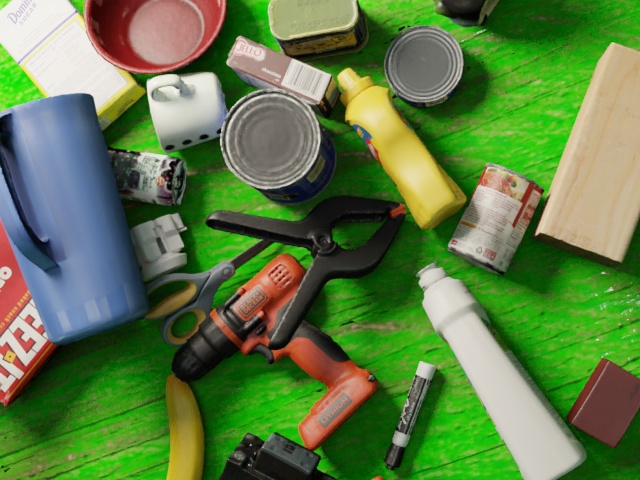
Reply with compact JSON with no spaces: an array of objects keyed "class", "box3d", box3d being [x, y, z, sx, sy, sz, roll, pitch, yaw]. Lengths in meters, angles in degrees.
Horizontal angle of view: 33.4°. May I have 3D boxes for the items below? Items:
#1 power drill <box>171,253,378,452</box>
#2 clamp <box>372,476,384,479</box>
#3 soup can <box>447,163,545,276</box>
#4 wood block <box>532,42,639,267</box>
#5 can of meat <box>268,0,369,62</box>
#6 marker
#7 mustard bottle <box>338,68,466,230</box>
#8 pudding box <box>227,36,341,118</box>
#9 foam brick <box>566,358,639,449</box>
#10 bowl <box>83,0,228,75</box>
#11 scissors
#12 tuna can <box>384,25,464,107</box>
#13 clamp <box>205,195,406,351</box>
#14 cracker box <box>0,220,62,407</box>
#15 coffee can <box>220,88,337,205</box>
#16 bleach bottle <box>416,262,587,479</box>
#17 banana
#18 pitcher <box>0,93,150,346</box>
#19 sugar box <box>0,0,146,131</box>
[{"class":"power drill","box3d":[-0.045,0.135,1.152,0.184,0.057,0.188,-43,82,2]},{"class":"clamp","box3d":[0.054,0.342,1.134,0.120,0.039,0.171,-11,80,1]},{"class":"soup can","box3d":[0.185,-0.021,1.129,0.068,0.068,0.102,25,90,9]},{"class":"wood block","box3d":[0.301,-0.084,1.108,0.090,0.091,0.206,21,88,8]},{"class":"can of meat","box3d":[-0.002,-0.237,1.163,0.102,0.084,0.057,-9,84,7]},{"class":"marker","box3d":[0.096,0.190,1.149,0.020,0.020,0.121,20,89,8]},{"class":"mustard bottle","box3d":[0.079,-0.103,1.135,0.058,0.096,0.192,-35,82,5]},{"class":"pudding box","box3d":[-0.038,-0.176,1.160,0.113,0.090,0.039,26,91,8]},{"class":"foam brick","box3d":[0.299,0.169,1.108,0.053,0.051,0.078,32,90,7]},{"class":"bowl","box3d":[-0.178,-0.247,1.192,0.162,0.055,0.162,-2,72,5]},{"class":"scissors","box3d":[-0.107,0.053,1.182,0.201,0.016,0.096,-21,121,-16]},{"class":"tuna can","box3d":[0.114,-0.189,1.169,0.086,0.033,0.086,-1,85,8]},{"class":"clamp","box3d":[-0.007,0.001,1.137,0.209,0.036,0.164,-30,75,-18]},{"class":"cracker box","box3d":[-0.372,0.054,1.175,0.213,0.072,0.164,39,92,-4]},{"class":"coffee can","box3d":[-0.041,-0.095,1.128,0.103,0.140,0.103,-1,86,7]},{"class":"bleach bottle","box3d":[0.180,0.135,1.112,0.068,0.102,0.251,-34,75,7]},{"class":"banana","box3d":[-0.161,0.248,1.169,0.069,0.037,0.198,15,88,8]},{"class":"pitcher","box3d":[-0.265,-0.019,1.086,0.149,0.145,0.243,-18,88,-30]},{"class":"sugar box","box3d":[-0.290,-0.208,1.219,0.093,0.048,0.176,-40,78,3]}]
